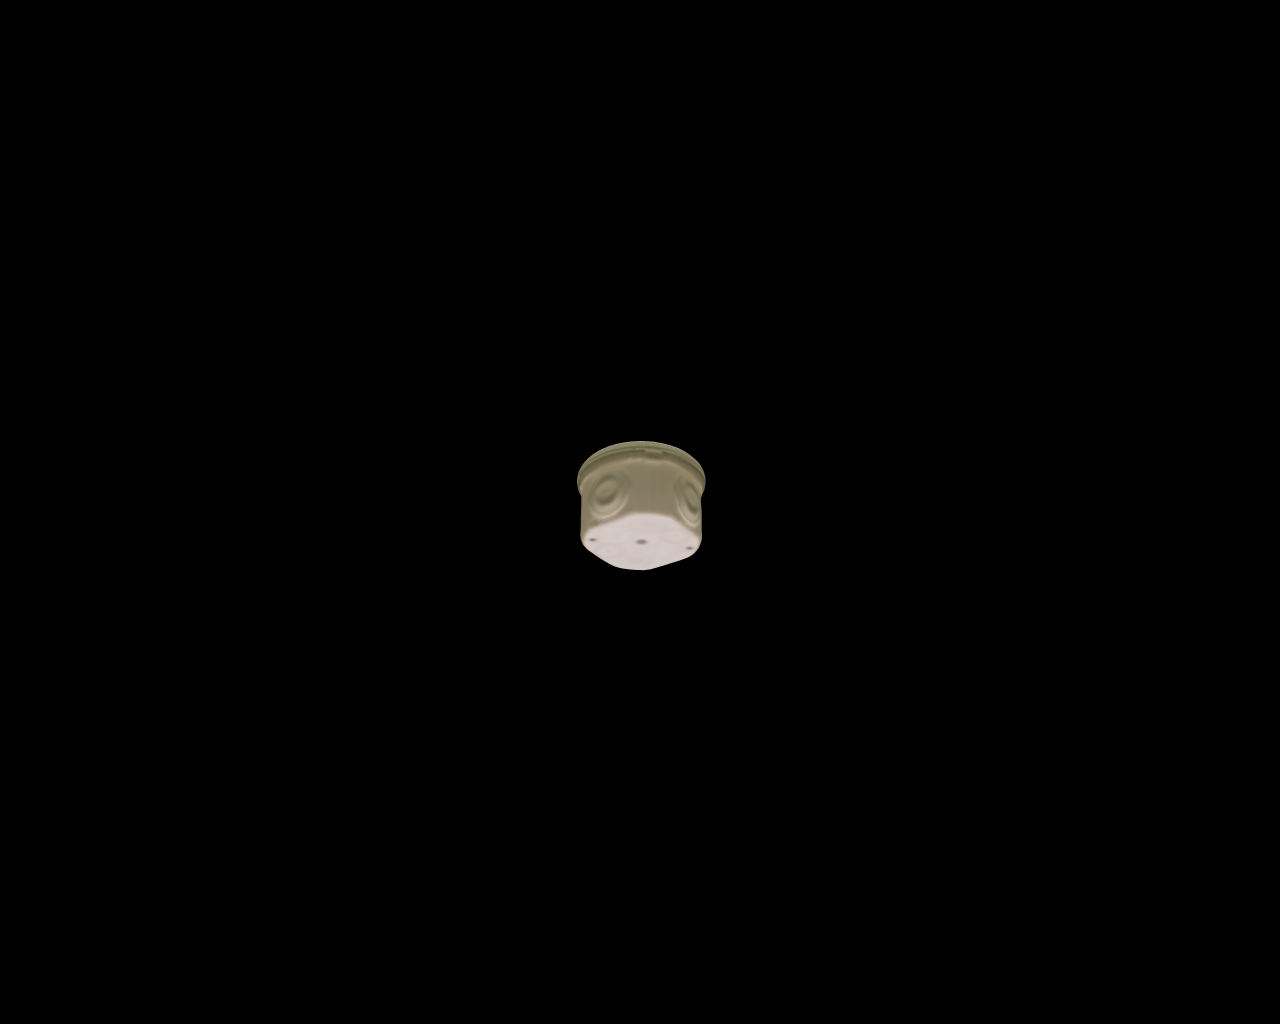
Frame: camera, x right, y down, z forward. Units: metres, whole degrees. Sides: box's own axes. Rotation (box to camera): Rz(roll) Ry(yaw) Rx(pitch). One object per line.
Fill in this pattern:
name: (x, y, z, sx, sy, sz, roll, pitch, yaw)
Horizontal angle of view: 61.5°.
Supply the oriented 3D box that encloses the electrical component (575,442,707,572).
electrical component: (0.001, -0.003, 0.650, 0.080, 0.051, 0.080, 0, -31, 0)
